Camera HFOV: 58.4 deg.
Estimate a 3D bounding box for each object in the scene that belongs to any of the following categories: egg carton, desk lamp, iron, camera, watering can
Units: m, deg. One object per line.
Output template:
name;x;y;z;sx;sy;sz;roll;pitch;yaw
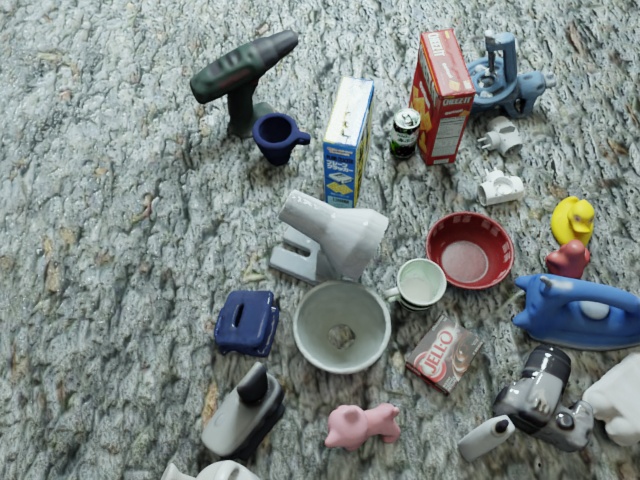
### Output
egg carton;0.504;0.257;0.925;0.150;0.069;0.107;-33;66;-15
desk lamp;0.009;0.004;0.991;0.203;0.214;0.118;21;64;12
iron;0.467;0.112;0.962;0.258;0.141;0.118;9;63;6
camera;0.371;0.245;0.917;0.143;0.101;0.137;26;66;14
watering can;-0.142;0.368;0.812;0.173;0.194;0.101;-3;62;0

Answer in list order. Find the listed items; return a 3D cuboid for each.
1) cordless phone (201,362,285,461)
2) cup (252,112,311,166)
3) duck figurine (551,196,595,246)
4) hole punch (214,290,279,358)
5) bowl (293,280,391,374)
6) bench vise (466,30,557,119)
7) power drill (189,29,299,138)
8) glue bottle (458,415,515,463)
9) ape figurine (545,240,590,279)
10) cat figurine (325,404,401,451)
cordless phone;-0.124;0.256;0.876;0.094;0.185;0.148;29;67;16
cup;-0.074;-0.195;1.166;0.117;0.095;0.092;9;63;6
duck figurine;0.483;-0.043;1.076;0.077;0.086;0.104;4;62;4
hole punch;-0.130;0.142;0.990;0.101;0.091;0.109;9;63;6
bowl;0.038;0.157;0.987;0.167;0.075;0.167;-1;62;1
bench vise;0.375;-0.347;1.165;0.207;0.220;0.121;-18;63;-8
power drill;-0.143;-0.311;1.165;0.230;0.208;0.075;-25;64;-11
glue bottle;0.256;0.290;0.855;0.078;0.173;0.037;-27;64;-12
ape figurine;0.452;0.031;1.034;0.077;0.092;0.076;7;62;5
cat figurine;0.065;0.286;0.893;0.128;0.118;0.067;-13;62;-5
